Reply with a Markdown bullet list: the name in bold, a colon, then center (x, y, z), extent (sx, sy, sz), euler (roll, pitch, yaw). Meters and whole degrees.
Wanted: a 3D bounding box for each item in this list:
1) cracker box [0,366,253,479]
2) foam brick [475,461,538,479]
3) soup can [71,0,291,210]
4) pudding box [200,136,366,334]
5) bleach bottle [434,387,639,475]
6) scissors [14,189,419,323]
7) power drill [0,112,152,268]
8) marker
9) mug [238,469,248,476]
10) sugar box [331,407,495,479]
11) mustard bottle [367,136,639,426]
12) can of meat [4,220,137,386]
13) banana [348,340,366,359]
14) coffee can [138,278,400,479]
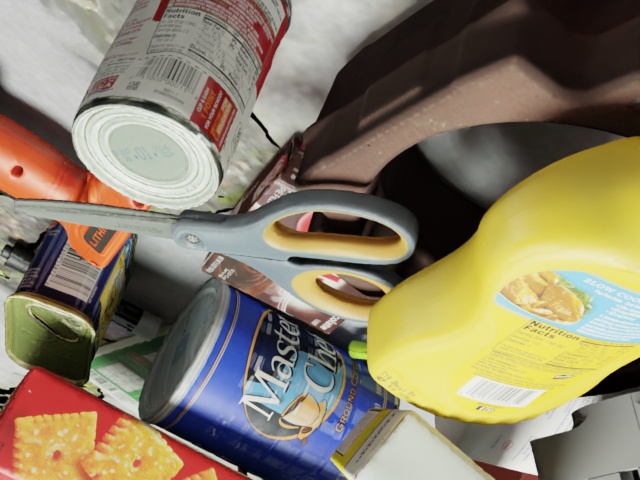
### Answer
- **cracker box**: center (-0.113, 0.165, 0.689), extent (0.213, 0.072, 0.164), euler (31, 161, -10)
- **foam brick**: center (0.136, 0.175, 0.740), extent (0.053, 0.051, 0.078), euler (31, 173, -17)
- **soup can**: center (-0.059, -0.073, 0.467), extent (0.068, 0.102, 0.068), euler (13, 145, 9)
- **pudding box**: center (-0.004, 0.001, 0.601), extent (0.090, 0.039, 0.114), euler (28, 145, -13)
- **bleach bottle**: center (0.201, 0.114, 0.621), extent (0.250, 0.068, 0.103), euler (18, 128, -8)
- **scissors**: center (-0.043, 0.007, 0.500), extent (0.202, 0.016, 0.096), euler (-2, 141, 30)
- **power drill**: center (-0.172, -0.069, 0.572), extent (0.187, 0.057, 0.185), euler (30, 149, -11)
- **marker**: center (-0.168, 0.036, 0.750), extent (0.121, 0.020, 0.020), euler (30, 145, -16)
- **mug**: center (-0.008, 0.173, 0.808), extent (0.117, 0.081, 0.093), euler (6, 144, 19)
- **sugar box**: center (0.055, 0.127, 0.522), extent (0.093, 0.048, 0.176), euler (40, 174, 4)
- **mustard bottle**: center (0.098, 0.013, 0.395), extent (0.096, 0.058, 0.192), euler (15, 148, -19)
- **can of meat**: center (-0.157, 0.032, 0.680), extent (0.057, 0.084, 0.102), euler (21, 146, -2)
- **banana**: center (0.116, 0.104, 0.695), extent (0.197, 0.037, 0.070), euler (31, 163, -15)
- **coffee can**: center (-0.033, 0.103, 0.703), extent (0.140, 0.102, 0.103), euler (31, 145, -17)
